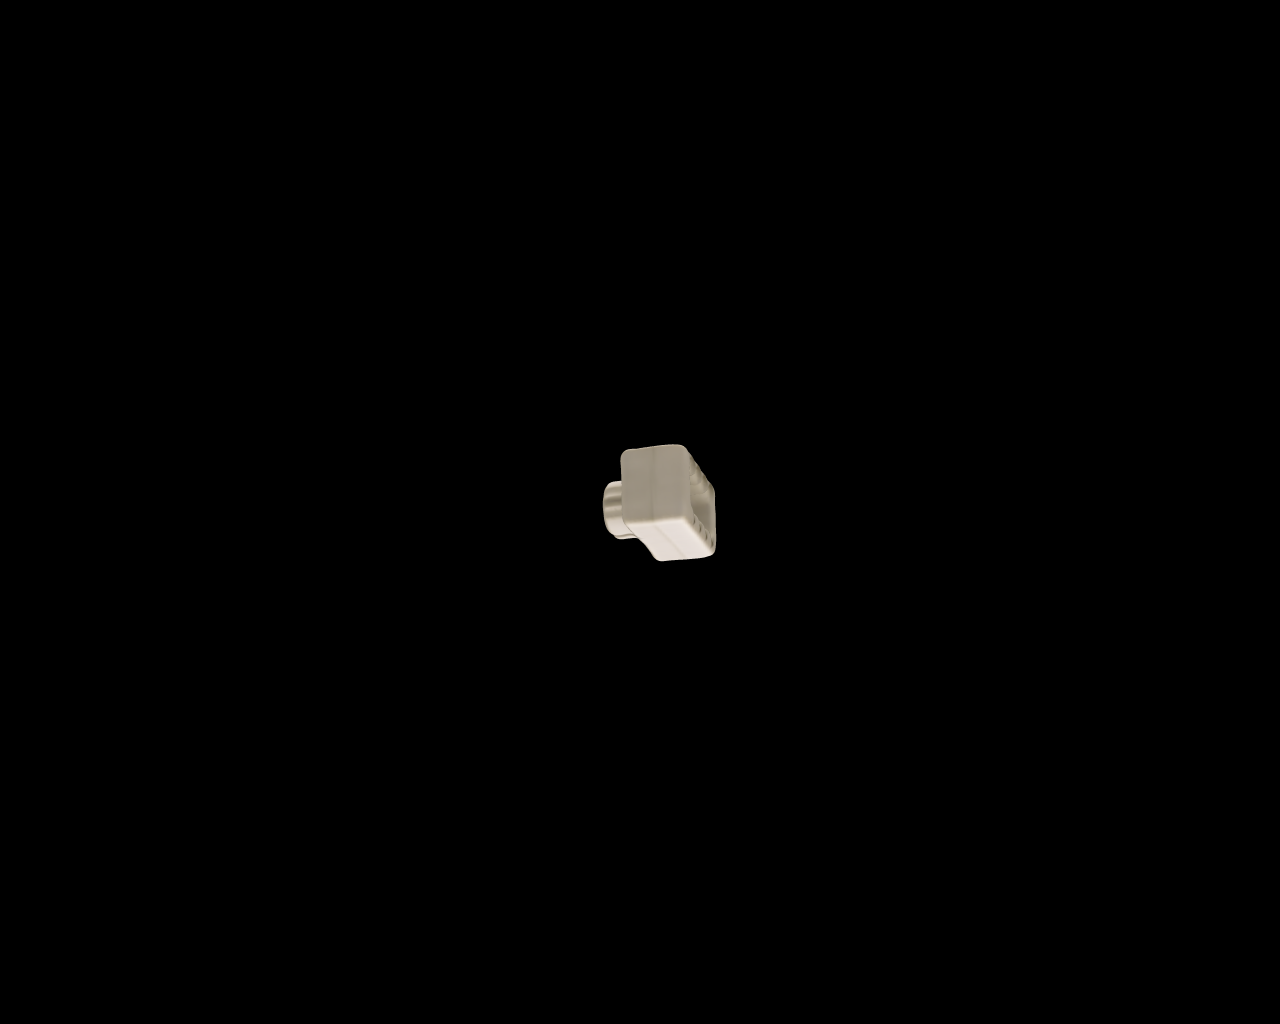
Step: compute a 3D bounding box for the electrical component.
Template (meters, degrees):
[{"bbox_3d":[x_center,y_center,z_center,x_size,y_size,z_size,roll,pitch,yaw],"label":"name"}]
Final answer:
[{"bbox_3d":[0.001,-0.003,0.650,0.076,0.047,0.083,-5,-19,15],"label":"electrical component"}]
